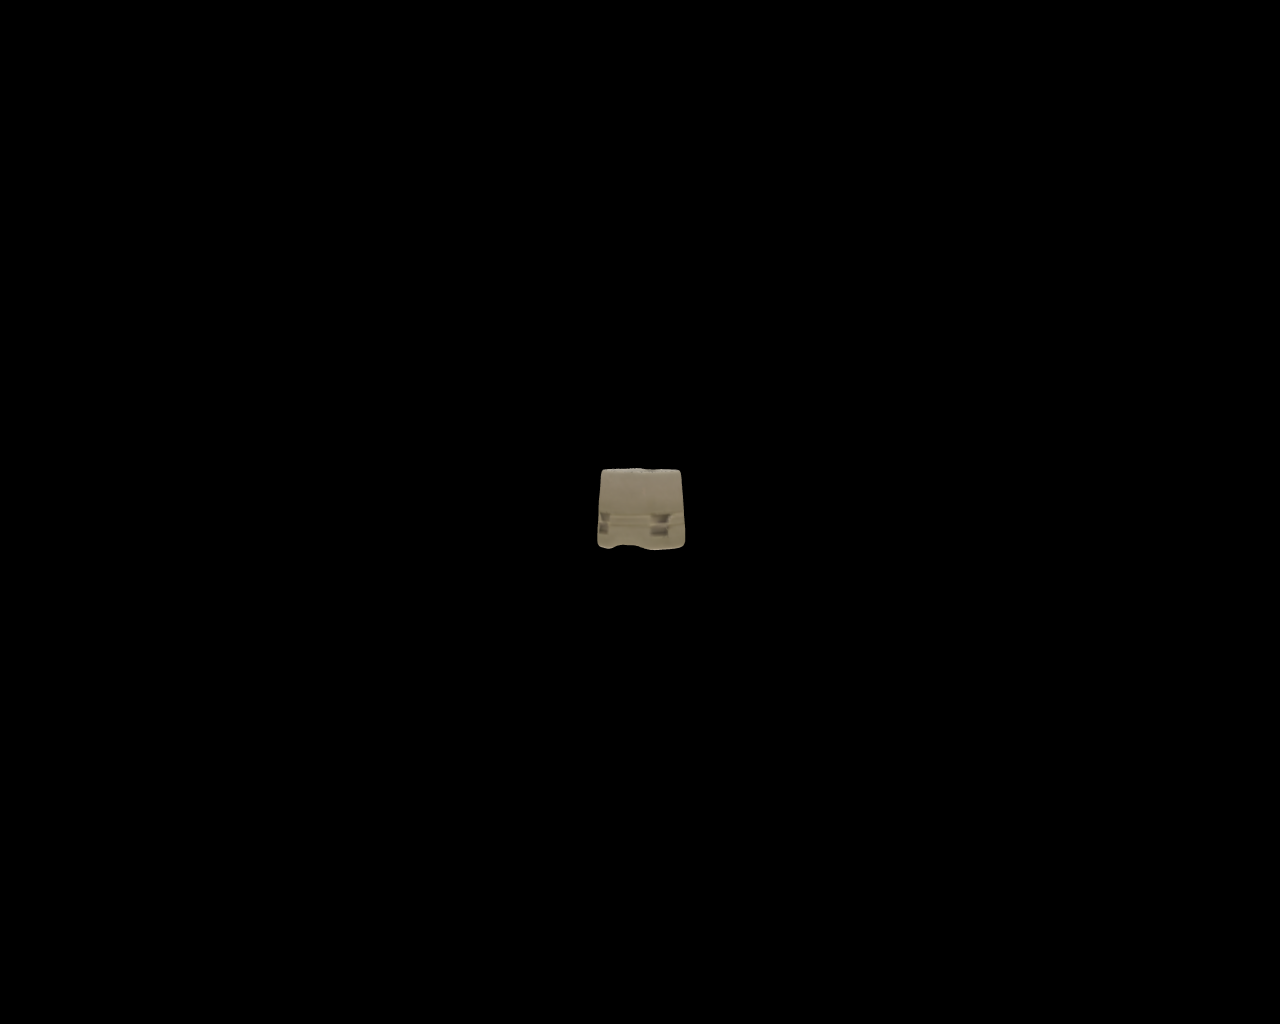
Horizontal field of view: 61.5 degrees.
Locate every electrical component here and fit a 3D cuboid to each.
[{"bbox_3d":[0.001,-0.003,0.650,0.055,0.047,0.055,0,5,0],"label":"electrical component"}]
